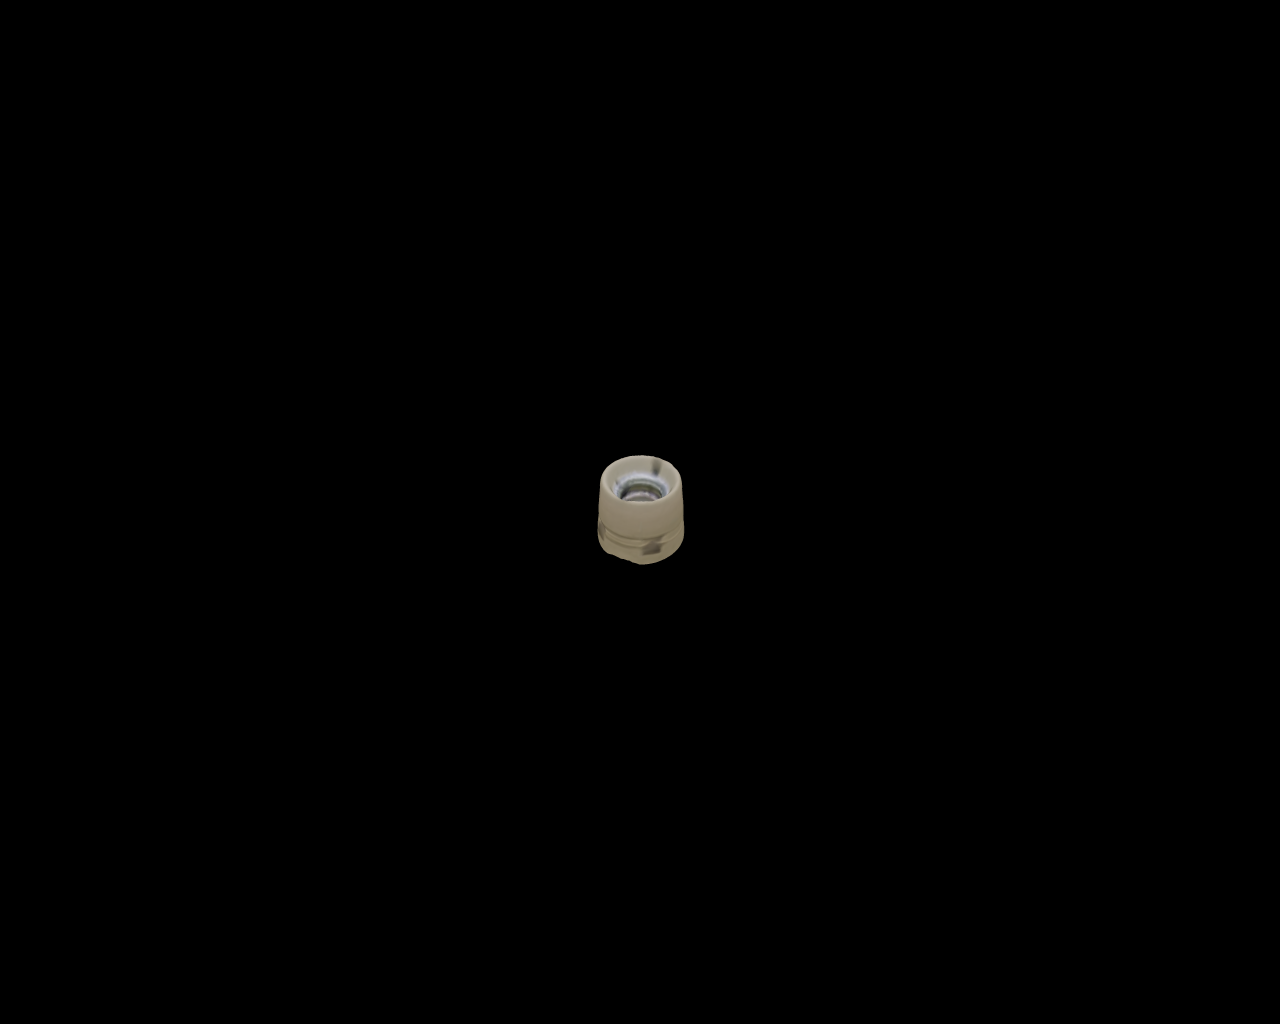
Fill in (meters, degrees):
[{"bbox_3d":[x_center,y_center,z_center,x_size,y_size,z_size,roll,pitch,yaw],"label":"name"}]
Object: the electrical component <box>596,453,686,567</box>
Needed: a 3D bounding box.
[{"bbox_3d":[0.001,-0.003,0.650,0.055,0.047,0.055,0,40,0],"label":"electrical component"}]
